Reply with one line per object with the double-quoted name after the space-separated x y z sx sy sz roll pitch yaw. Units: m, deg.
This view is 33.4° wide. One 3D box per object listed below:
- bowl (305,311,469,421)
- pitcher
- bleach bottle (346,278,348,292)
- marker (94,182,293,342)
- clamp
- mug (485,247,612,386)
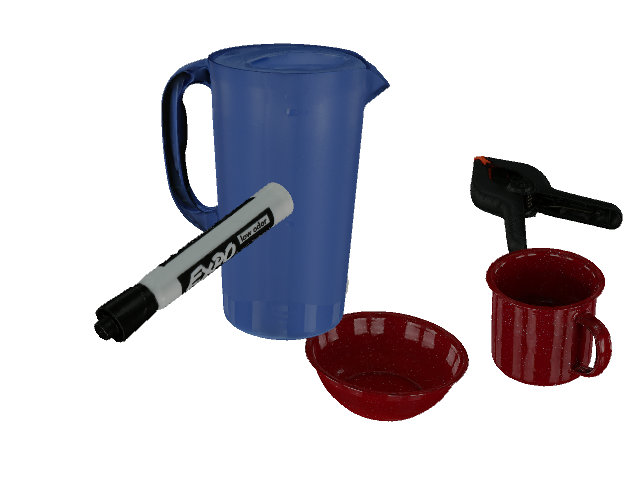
0.064 0.132 1.061 0.162 0.055 0.162 3 25 -1 "bowl"
-0.040 -0.044 0.914 0.144 0.243 0.149 -17 27 -42 "pitcher"
0.002 -0.070 1.108 0.068 0.251 0.102 0 28 -11 "bleach bottle"
-0.058 0.009 0.503 0.020 0.020 0.120 0 31 48 "marker"
0.211 -0.040 1.051 0.120 0.039 0.171 -8 34 -14 "clamp"
0.188 0.068 0.860 0.093 0.081 0.117 -22 35 -29 "mug"
